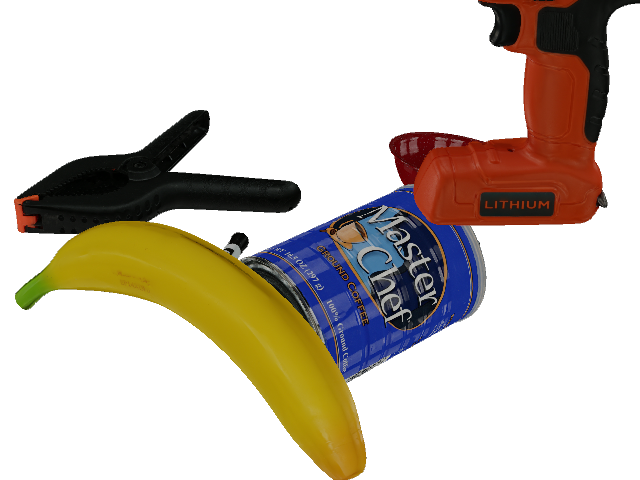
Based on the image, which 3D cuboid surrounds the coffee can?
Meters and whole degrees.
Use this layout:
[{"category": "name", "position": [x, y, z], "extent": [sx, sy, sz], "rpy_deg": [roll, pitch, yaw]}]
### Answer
[{"category": "coffee can", "position": [0.025, 0.033, 0.712], "extent": [0.140, 0.103, 0.103], "rpy_deg": [-25, 13, -31]}]

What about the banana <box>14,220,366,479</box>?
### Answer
[{"category": "banana", "position": [-0.054, 0.038, 0.501], "extent": [0.198, 0.070, 0.037], "rpy_deg": [25, 14, 23]}]

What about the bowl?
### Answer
[{"category": "bowl", "position": [0.154, -0.074, 1.239], "extent": [0.162, 0.055, 0.162], "rpy_deg": [8, 25, -4]}]

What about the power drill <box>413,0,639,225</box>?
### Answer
[{"category": "power drill", "position": [0.096, -0.098, 0.565], "extent": [0.184, 0.188, 0.057], "rpy_deg": [1, 35, -4]}]

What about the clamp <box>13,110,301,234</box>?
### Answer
[{"category": "clamp", "position": [-0.131, -0.041, 0.834], "extent": [0.209, 0.036, 0.165], "rpy_deg": [-22, 39, -34]}]

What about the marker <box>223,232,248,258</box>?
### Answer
[{"category": "marker", "position": [-0.095, 0.023, 1.043], "extent": [0.020, 0.020, 0.121], "rpy_deg": [0, 25, 15]}]
